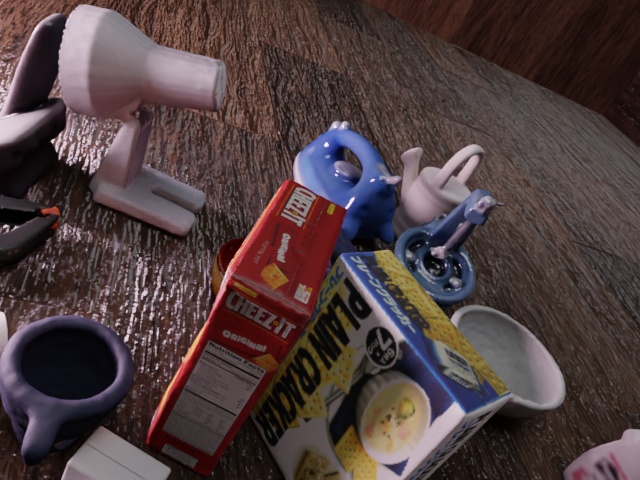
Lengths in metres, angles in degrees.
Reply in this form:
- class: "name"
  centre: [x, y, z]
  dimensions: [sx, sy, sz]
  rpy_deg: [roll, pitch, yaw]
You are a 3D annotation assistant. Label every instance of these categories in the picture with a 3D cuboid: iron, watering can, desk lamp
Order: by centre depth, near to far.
- class: "desk lamp"
  centre: [-0.210, -0.144, 0.685]
  dimensions: [0.203, 0.213, 0.118]
  rpy_deg: [24, 32, -11]
- class: "iron"
  centre: [0.040, -0.113, 0.917]
  dimensions: [0.119, 0.141, 0.257]
  rpy_deg: [4, 41, -36]
- class: "watering can"
  centre: [0.198, -0.083, 0.957]
  dimensions: [0.172, 0.194, 0.101]
  rpy_deg: [35, 32, 8]

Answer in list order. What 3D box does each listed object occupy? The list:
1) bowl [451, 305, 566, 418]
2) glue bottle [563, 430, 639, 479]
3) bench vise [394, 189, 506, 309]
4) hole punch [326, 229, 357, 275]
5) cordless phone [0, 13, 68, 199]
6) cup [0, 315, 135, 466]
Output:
- class: "bowl"
  centre: [0.226, 0.168, 0.744]
  dimensions: [0.168, 0.074, 0.167]
  rpy_deg: [22, 33, -15]
- class: "glue bottle"
  centre: [0.353, 0.251, 0.642]
  dimensions: [0.037, 0.173, 0.078]
  rpy_deg: [12, 36, -28]
- class: "bench vise"
  centre: [0.161, -0.002, 0.789]
  dimensions: [0.122, 0.219, 0.207]
  rpy_deg: [20, 33, -16]
- class: "hole punch"
  centre: [0.007, 0.003, 0.777]
  dimensions: [0.101, 0.091, 0.108]
  rpy_deg: [5, 40, -35]
- class: "cordless phone"
  centre: [-0.332, -0.154, 0.624]
  dimensions: [0.094, 0.185, 0.147]
  rpy_deg: [22, 33, -14]
- class: "cup"
  centre: [-0.199, 0.129, 0.429]
  dimensions: [0.092, 0.095, 0.117]
  rpy_deg: [20, 33, -17]
